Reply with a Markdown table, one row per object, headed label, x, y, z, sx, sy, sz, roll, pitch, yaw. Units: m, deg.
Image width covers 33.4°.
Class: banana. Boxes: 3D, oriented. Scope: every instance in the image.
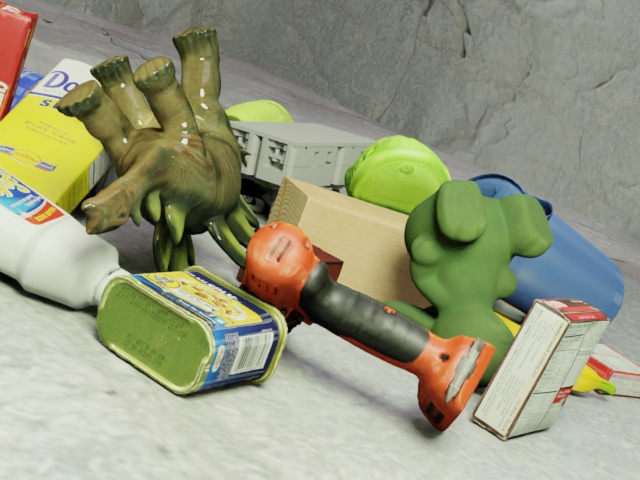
| label | x | y | z | sx | sy | sz | roll | pitch | yaw |
| --- | --- | --- | --- | --- | --- | --- | --- | --- | --- |
| banana | 0.200 | 0.108 | 1.078 | 0.198 | 0.037 | 0.069 | 30 | -4 | 33 |

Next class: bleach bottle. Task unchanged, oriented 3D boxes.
| label | x | y | z | sx | sy | sz | roll | pitch | yaw |
| --- | --- | --- | --- | --- | --- | --- | --- | --- | --- |
| bleach bottle | -0.235 | -0.015 | 0.787 | 0.251 | 0.068 | 0.102 | 28 | 11 | 18 |

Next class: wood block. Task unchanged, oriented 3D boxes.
| label | x | y | z | sx | sy | sz | roll | pitch | yaw |
| --- | --- | --- | --- | --- | --- | --- | --- | --- | --- |
| wood block | 0.052 | 0.014 | 1.094 | 0.205 | 0.091 | 0.090 | 16 | 12 | -22 |

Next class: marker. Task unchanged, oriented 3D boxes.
| label | x | y | z | sx | sy | sz | roll | pitch | yaw |
| --- | --- | --- | --- | --- | --- | --- | --- | --- | --- |
| marker | -0.098 | -0.047 | 1.293 | 0.120 | 0.020 | 0.020 | 13 | 14 | -36 |

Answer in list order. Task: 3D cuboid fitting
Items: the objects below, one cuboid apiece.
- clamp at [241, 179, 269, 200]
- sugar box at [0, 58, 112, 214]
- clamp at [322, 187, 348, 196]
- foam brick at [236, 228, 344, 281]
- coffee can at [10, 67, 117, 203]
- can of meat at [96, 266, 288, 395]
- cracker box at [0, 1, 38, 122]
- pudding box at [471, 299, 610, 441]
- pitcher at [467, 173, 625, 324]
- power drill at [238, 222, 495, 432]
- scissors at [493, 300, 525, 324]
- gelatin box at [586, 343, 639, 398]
| label | x | y | z | sx | sy | sz | roll | pitch | yaw |
| --- | --- | --- | --- | --- | --- | --- | --- | --- | --- |
| clamp | -0.135 | -0.083 | 1.348 | 0.120 | 0.039 | 0.171 | 24 | 11 | 28 |
| sugar box | -0.228 | -0.085 | 0.929 | 0.093 | 0.048 | 0.176 | 22 | 50 | 7 |
| clamp | 0.045 | -0.031 | 1.372 | 0.210 | 0.036 | 0.164 | 14 | -14 | 32 |
| foam brick | -0.028 | 0.027 | 0.985 | 0.078 | 0.053 | 0.051 | 27 | 13 | 27 |
| coffee can | -0.248 | -0.097 | 1.036 | 0.140 | 0.103 | 0.102 | 23 | 11 | 7 |
| can of meat | -0.087 | 0.059 | 0.717 | 0.102 | 0.057 | 0.083 | 27 | 14 | 28 |
| cracker box | -0.373 | -0.155 | 0.924 | 0.213 | 0.164 | 0.072 | 19 | 14 | -12 |
| pudding box | 0.178 | 0.102 | 0.855 | 0.039 | 0.113 | 0.089 | 33 | 15 | 32 |
| pitcher | 0.240 | 0.031 | 1.240 | 0.242 | 0.145 | 0.149 | 28 | 3 | -40 |
| power drill | 0.026 | 0.069 | 0.783 | 0.188 | 0.057 | 0.184 | 28 | -16 | 7 |
| scissors | 0.216 | 0.084 | 1.169 | 0.096 | 0.016 | 0.202 | 29 | 1 | -1 |
| gelatin box | 0.299 | 0.136 | 1.130 | 0.089 | 0.030 | 0.073 | 11 | 17 | -41 |
